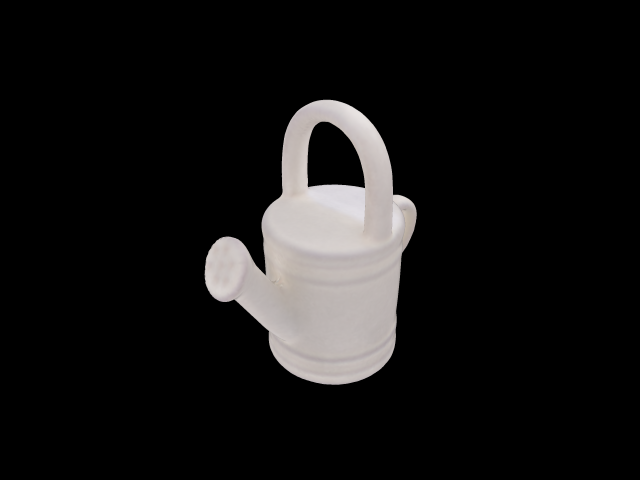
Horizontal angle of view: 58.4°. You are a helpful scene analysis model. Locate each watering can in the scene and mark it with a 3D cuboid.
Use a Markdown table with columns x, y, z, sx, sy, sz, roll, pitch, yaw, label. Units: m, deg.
| x | y | z | sx | sy | sz | roll | pitch | yaw | label |
| --- | --- | --- | --- | --- | --- | --- | --- | --- | --- |
| 0.005 | 0.002 | 0.399 | 0.100 | 0.194 | 0.173 | 15 | 36 | 23 | watering can |
